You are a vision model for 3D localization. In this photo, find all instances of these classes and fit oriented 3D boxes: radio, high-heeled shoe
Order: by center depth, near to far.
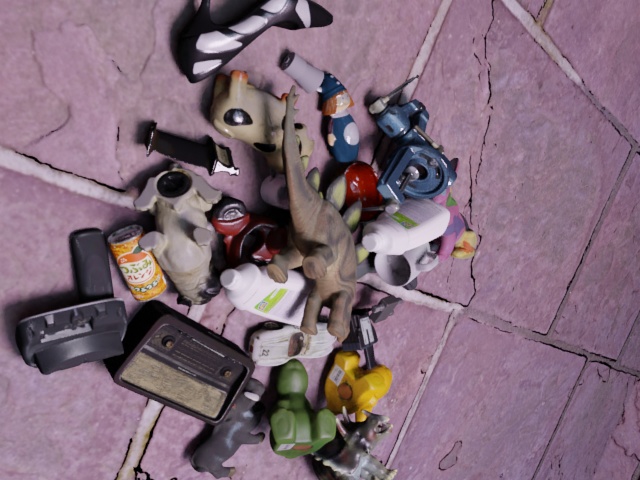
[{"bbox_3d":[-0.089,-0.297,0.809,0.249,0.086,0.145,-2,110,-32],"label":"high-heeled shoe"},{"bbox_3d":[-0.224,0.205,0.893,0.229,0.073,0.131,41,80,-40],"label":"radio"}]

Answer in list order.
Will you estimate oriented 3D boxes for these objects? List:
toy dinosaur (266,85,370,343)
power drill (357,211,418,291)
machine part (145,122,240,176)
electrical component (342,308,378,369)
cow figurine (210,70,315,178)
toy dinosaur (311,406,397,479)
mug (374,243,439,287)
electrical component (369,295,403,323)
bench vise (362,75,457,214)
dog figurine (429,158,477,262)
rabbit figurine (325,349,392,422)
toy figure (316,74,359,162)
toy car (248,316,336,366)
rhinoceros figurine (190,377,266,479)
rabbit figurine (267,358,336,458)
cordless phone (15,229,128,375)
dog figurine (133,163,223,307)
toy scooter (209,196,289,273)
[{"bbox_3d":[-0.002,-0.003,0.870,0.198,0.105,0.470,-62,147,-42],"label":"toy dinosaur"},{"bbox_3d":[0.105,0.064,1.088,0.207,0.086,0.231,-33,124,-18],"label":"power drill"},{"bbox_3d":[-0.191,-0.133,0.801,0.139,0.084,0.039,12,127,-31],"label":"machine part"},{"bbox_3d":[0.083,0.203,1.104,0.075,0.048,0.119,-14,92,-53],"label":"electrical component"},{"bbox_3d":[-0.085,-0.173,0.853,0.195,0.086,0.127,16,90,-42],"label":"cow figurine"},{"bbox_3d":[0.044,0.473,1.141,0.131,0.192,0.404,-43,169,-31],"label":"toy dinosaur"},{"bbox_3d":[0.176,0.032,1.029,0.107,0.110,0.080,-32,113,-46],"label":"mug"},{"bbox_3d":[0.130,0.143,1.099,0.094,0.021,0.063,-9,139,-47],"label":"electrical component"},{"bbox_3d":[0.153,-0.146,0.971,0.223,0.129,0.240,53,48,-24],"label":"bench vise"},{"bbox_3d":[0.264,-0.068,1.143,0.191,0.109,0.219,-6,106,-38],"label":"dog figurine"},{"bbox_3d":[0.096,0.322,1.157,0.173,0.122,0.162,1,110,-53],"label":"rabbit figurine"},{"bbox_3d":[0.035,-0.216,0.948,0.064,0.058,0.154,-61,143,-57],"label":"toy figure"},{"bbox_3d":[-0.045,0.194,1.036,0.201,0.056,0.073,-1,107,-37],"label":"toy car"},{"bbox_3d":[-0.165,0.344,0.997,0.112,0.073,0.190,39,83,-29],"label":"rhinoceros figurine"},{"bbox_3d":[-0.043,0.317,1.031,0.121,0.170,0.159,0,143,-10],"label":"rabbit figurine"},{"bbox_3d":[-0.354,0.082,0.759,0.146,0.089,0.184,-11,102,-33],"label":"cordless phone"},{"bbox_3d":[-0.206,-0.004,0.836,0.190,0.121,0.172,94,0,-61],"label":"dog figurine"},{"bbox_3d":[-0.110,0.007,0.907,0.184,0.075,0.135,11,100,-36],"label":"toy scooter"}]
